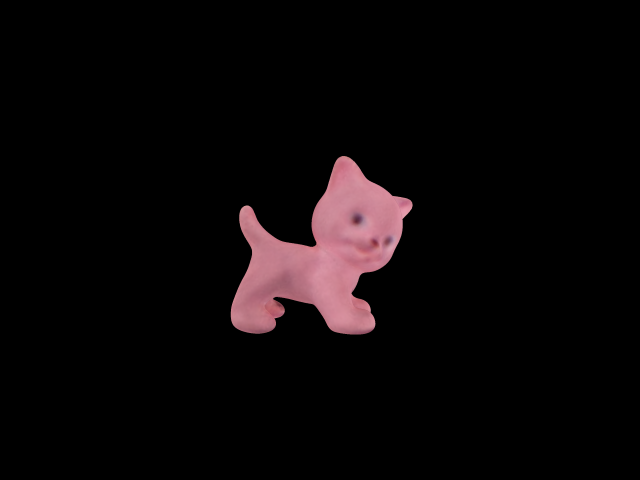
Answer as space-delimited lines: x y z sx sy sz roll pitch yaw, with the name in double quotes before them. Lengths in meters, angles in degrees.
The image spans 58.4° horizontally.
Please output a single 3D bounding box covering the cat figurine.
"cat figurine" 0.004 0.001 0.400 0.128 0.118 0.067 0 4 0
